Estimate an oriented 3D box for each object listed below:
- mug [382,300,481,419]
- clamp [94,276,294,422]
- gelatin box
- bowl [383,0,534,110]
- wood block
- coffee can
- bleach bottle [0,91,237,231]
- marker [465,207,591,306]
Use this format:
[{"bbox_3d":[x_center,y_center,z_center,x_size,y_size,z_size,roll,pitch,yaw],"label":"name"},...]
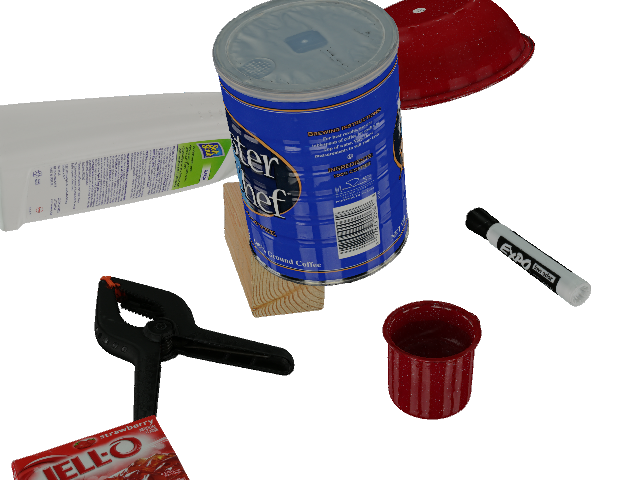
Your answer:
[{"bbox_3d":[0.114,0.112,1.036,0.093,0.081,0.117,26,43,35],"label":"mug"},{"bbox_3d":[-0.136,0.093,0.992,0.164,0.036,0.210,-17,40,-30],"label":"clamp"},{"bbox_3d":[-0.124,0.141,0.606,0.089,0.030,0.073,-15,28,-19],"label":"gelatin box"},{"bbox_3d":[0.089,-0.163,0.871,0.162,0.055,0.162,-15,25,7],"label":"bowl"},{"bbox_3d":[-0.062,0.004,1.350,0.090,0.090,0.206,-6,28,-13],"label":"wood block"},{"bbox_3d":[-0.002,-0.058,0.628,0.103,0.140,0.103,-4,41,4],"label":"coffee can"},{"bbox_3d":[-0.124,-0.069,0.821,0.250,0.068,0.103,-8,-28,-19],"label":"bleach bottle"},{"bbox_3d":[0.144,0.009,0.759,0.020,0.020,0.121,0,28,-35],"label":"marker"}]
